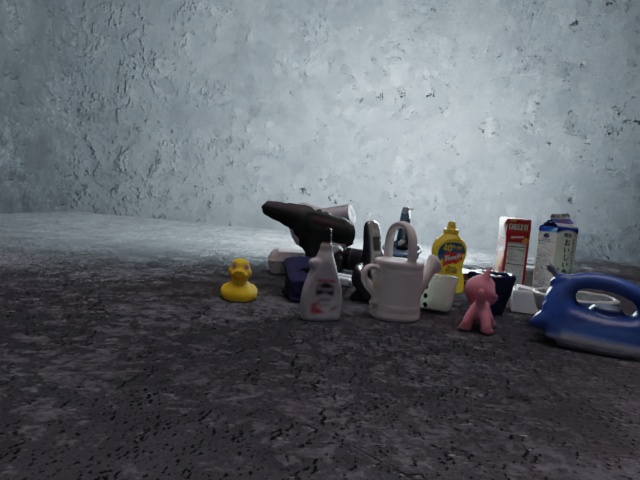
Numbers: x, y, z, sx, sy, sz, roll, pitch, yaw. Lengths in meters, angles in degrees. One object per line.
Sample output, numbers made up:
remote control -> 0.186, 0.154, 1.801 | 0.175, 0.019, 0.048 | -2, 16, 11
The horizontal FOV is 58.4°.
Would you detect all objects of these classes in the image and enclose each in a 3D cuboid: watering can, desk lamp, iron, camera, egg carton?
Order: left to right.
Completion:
egg carton -> -0.075, 0.063, 1.631 | 0.150, 0.069, 0.107 | 4, 5, -6
desk lamp -> 0.014, 0.006, 1.541 | 0.202, 0.213, 0.118 | 7, 5, 24
camera -> 0.083, 0.049, 1.784 | 0.136, 0.101, 0.143 | 7, 5, 24
watering can -> 0.162, 0.059, 1.147 | 0.100, 0.194, 0.173 | 9, 6, 41
iron -> 0.514, 0.126, 1.011 | 0.257, 0.141, 0.119 | 7, 5, 28

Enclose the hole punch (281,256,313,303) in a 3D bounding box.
hole punch -> -0.024, 0.086, 1.259 | 0.109, 0.091, 0.101 | 3, 5, -19

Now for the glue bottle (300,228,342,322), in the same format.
glue bottle -> 0.007, 0.063, 1.063 | 0.078, 0.173, 0.037 | 3, 5, -24

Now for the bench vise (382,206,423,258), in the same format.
bench vise -> 0.243, 0.005, 1.752 | 0.121, 0.220, 0.207 | 4, 5, -8

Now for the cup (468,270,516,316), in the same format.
cup -> 0.372, 0.117, 1.272 | 0.092, 0.095, 0.117 | 1, 6, -37

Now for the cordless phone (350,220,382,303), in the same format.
cordless phone -> 0.136, 0.048, 1.312 | 0.093, 0.185, 0.148 | 7, 5, 28

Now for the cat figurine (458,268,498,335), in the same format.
cat figurine -> 0.312, 0.113, 1.113 | 0.067, 0.118, 0.128 | 6, 5, 17

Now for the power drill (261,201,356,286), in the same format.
power drill -> -0.032, 0.018, 1.371 | 0.230, 0.208, 0.075 | 4, 5, -8

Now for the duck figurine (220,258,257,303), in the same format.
duck figurine -> -0.169, 0.081, 1.209 | 0.077, 0.086, 0.104 | 4, 5, -5

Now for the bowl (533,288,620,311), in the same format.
bowl -> 0.520, 0.147, 1.177 | 0.167, 0.075, 0.167 | 5, 5, 0
